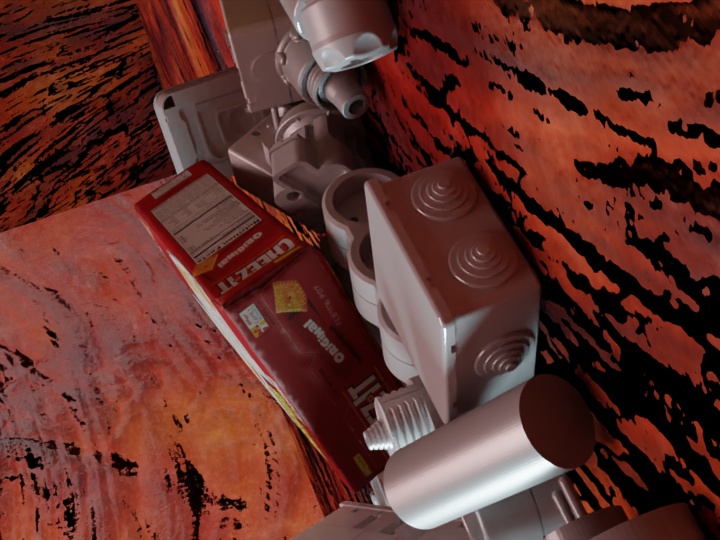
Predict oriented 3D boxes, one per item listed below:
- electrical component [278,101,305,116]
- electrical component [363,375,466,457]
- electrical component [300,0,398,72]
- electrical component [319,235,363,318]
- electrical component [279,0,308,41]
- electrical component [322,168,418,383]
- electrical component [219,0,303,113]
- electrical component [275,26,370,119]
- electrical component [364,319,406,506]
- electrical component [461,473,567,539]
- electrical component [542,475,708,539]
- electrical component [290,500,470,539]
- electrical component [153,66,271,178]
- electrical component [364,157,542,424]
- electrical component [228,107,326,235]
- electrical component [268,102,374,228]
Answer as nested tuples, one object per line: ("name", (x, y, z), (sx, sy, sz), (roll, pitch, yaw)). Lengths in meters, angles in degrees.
("electrical component", (-0.039, -0.100, 0.791), (0.035, 0.035, 0.061), (-120, 12, -48))
("electrical component", (0.041, 0.072, 0.541), (0.043, 0.081, 0.043), (160, 90, -81))
("electrical component", (-0.009, -0.131, 0.525), (0.043, 0.043, 0.062), (-178, 69, -80))
("electrical component", (0.000, 0.000, 0.742), (0.045, 0.045, 0.055), (97, 152, -70))
("electrical component", (-0.027, -0.157, 0.583), (0.040, 0.040, 0.078), (82, 165, -51))
("electrical component", (0.022, 0.012, 0.612), (0.073, 0.052, 0.138), (81, 166, -49))
("electrical component", (-0.059, -0.160, 0.721), (0.096, 0.061, 0.061), (-108, 5, -50))
("electrical component", (-0.016, -0.111, 0.612), (0.062, 0.048, 0.048), (55, 164, 35))
("electrical component", (0.027, 0.132, 0.813), (0.105, 0.060, 0.186), (79, 167, -45))
("electrical component", (0.075, 0.114, 0.534), (0.055, 0.047, 0.055), (160, 90, -81))
("electrical component", (0.093, 0.116, 0.417), (0.138, 0.052, 0.073), (88, 160, -61))
("electrical component", (0.042, 0.200, 0.611), (0.186, 0.060, 0.105), (-8, 103, 51))
("electrical component", (-0.098, -0.119, 0.851), (0.057, 0.113, 0.078), (-146, 37, -70))
("electrical component", (0.043, 0.009, 0.496), (0.099, 0.048, 0.099), (82, 165, -52))
("electrical component", (-0.046, -0.080, 0.735), (0.083, 0.047, 0.075), (31, 150, 28))
("electrical component", (-0.023, -0.068, 0.667), (0.078, 0.058, 0.057), (32, -139, -44))
